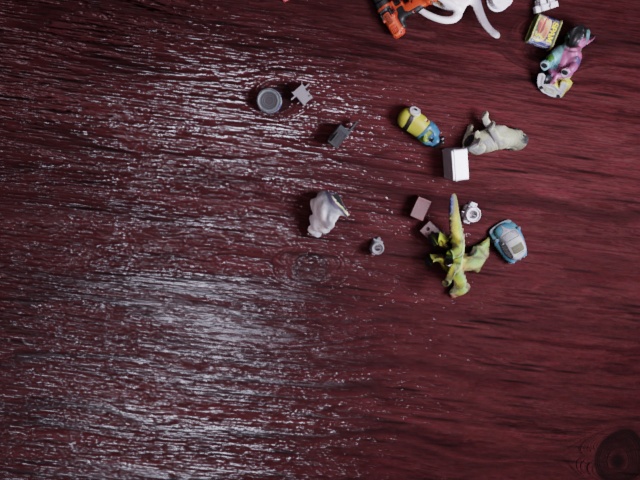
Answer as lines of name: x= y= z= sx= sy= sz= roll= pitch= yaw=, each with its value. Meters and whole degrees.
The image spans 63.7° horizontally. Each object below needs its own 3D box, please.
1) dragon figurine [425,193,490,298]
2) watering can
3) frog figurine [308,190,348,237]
dragon figurine: x=0.513 y=0.032 z=1.844 sx=0.243 sy=0.124 sz=0.404 roll=-3 pitch=112 yaw=-34
watering can: x=0.460 y=-0.807 z=1.679 sx=0.349 sy=0.104 sz=0.222 roll=26 pitch=101 yaw=10
frog figurine: x=0.005 y=-0.091 z=1.808 sx=0.158 sy=0.122 sz=0.139 roll=-38 pitch=67 yaw=14
